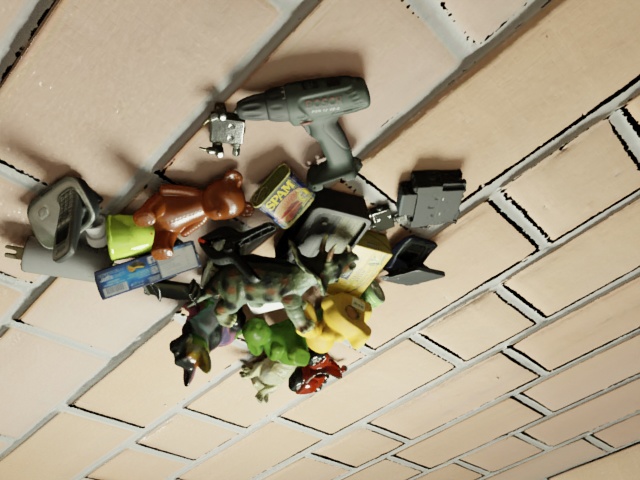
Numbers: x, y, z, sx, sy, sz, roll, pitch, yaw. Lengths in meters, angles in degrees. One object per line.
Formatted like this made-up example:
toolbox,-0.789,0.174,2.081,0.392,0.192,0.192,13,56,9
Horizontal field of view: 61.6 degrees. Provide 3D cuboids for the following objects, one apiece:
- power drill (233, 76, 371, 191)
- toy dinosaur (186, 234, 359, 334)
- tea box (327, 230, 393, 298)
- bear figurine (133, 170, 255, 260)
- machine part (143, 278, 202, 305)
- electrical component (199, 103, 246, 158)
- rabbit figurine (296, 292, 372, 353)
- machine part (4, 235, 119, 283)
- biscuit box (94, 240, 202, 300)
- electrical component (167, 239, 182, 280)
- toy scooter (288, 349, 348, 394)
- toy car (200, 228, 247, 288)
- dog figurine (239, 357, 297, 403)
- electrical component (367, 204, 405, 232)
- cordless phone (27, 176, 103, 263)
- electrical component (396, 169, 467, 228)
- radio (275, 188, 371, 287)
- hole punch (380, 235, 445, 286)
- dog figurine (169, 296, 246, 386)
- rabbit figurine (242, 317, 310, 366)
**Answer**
power drill,-0.016,-0.192,0.967,0.232,0.086,0.207,-16,127,3
toy dinosaur,-0.125,0.085,1.111,0.405,0.131,0.191,-3,119,13
tea box,0.078,0.055,1.226,0.098,0.068,0.169,14,132,-22
bear figurine,-0.234,-0.052,1.031,0.196,0.132,0.120,-8,125,8
machine part,-0.323,0.101,1.147,0.139,0.039,0.084,8,132,12
electrical component,-0.173,-0.192,0.957,0.078,0.045,0.102,9,133,-15
rabbit figurine,0.019,0.205,1.242,0.162,0.122,0.173,21,134,-21
machine part,-0.518,0.042,1.114,0.243,0.079,0.079,12,132,-18
biscuit box,-0.346,0.059,1.087,0.203,0.063,0.059,-19,93,-8
electrical component,-0.342,0.049,1.170,0.119,0.048,0.074,-26,133,19
toy scooter,-0.001,0.381,1.536,0.135,0.075,0.183,17,125,-25
toy car,-0.213,0.051,1.184,0.073,0.056,0.201,11,131,-19
dog figurine,-0.109,0.343,1.478,0.190,0.172,0.121,-37,91,-5
electrical component,0.135,-0.049,1.163,0.094,0.021,0.063,-15,134,7
cordless phone,-0.479,-0.015,0.988,0.147,0.184,0.088,-29,136,19
electrical component,0.227,-0.085,1.118,0.134,0.058,0.114,-5,133,-5
radio,-0.002,-0.003,1.150,0.131,0.073,0.229,16,130,-22
hole punch,0.208,0.050,1.229,0.142,0.092,0.116,10,155,-43
dog figurine,-0.258,0.236,1.248,0.108,0.219,0.191,-32,130,26
rabbit figurine,-0.120,0.233,1.327,0.170,0.121,0.159,27,156,-26
